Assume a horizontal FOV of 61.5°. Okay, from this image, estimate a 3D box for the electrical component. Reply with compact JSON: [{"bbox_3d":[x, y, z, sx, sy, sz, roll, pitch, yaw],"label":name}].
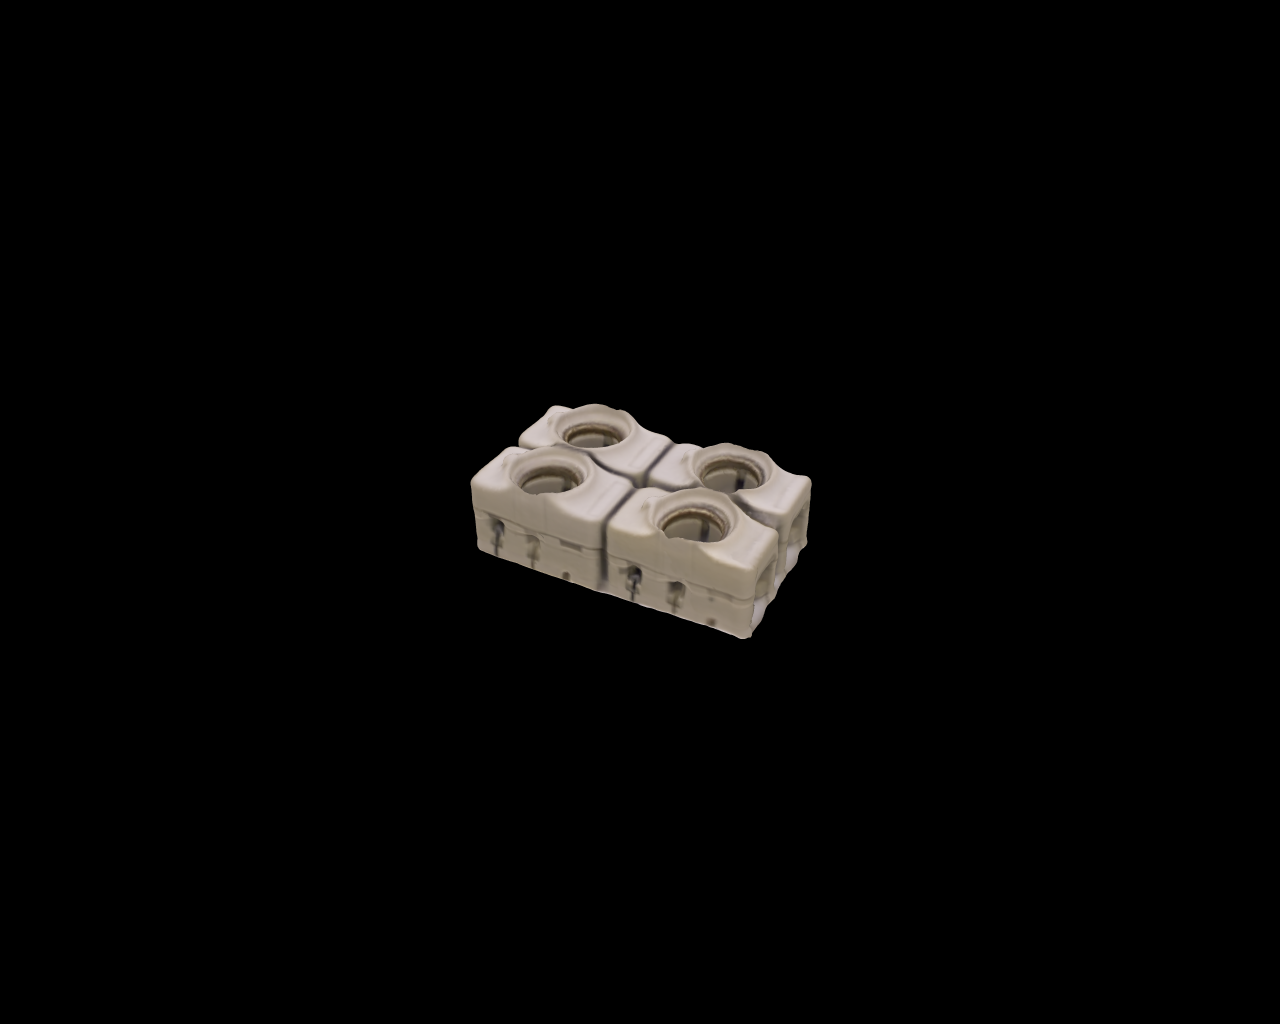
[{"bbox_3d":[0.001,-0.003,0.650,0.186,0.060,0.106,17,40,22],"label":"electrical component"}]
